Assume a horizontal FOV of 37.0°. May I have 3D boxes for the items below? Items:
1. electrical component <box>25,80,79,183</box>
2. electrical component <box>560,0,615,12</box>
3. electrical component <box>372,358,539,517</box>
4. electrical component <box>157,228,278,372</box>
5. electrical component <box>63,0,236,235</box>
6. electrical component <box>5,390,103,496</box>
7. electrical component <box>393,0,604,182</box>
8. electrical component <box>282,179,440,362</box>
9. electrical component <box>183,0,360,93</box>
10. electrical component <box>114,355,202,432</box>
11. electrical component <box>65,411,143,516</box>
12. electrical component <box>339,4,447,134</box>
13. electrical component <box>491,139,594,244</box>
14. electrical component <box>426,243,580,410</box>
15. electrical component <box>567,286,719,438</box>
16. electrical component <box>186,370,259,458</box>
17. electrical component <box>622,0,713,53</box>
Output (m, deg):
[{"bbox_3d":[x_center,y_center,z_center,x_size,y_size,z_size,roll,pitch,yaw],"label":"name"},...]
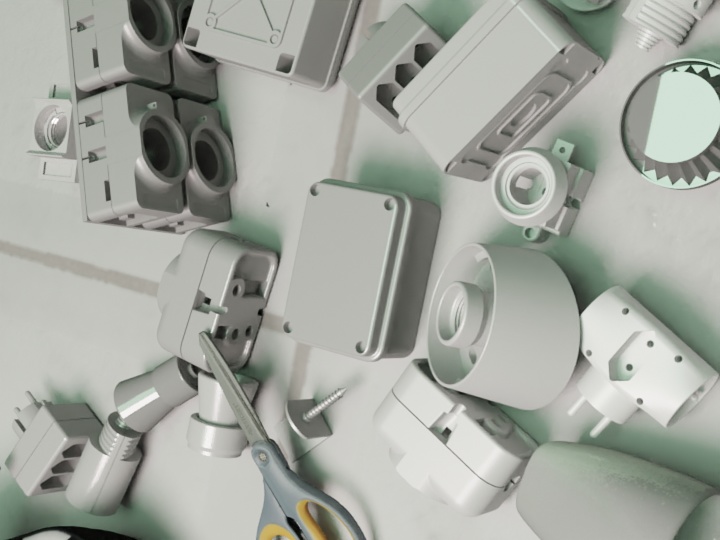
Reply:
[{"bbox_3d":[-0.229,-0.110,0.866,0.042,0.064,0.081,8,91,30],"label":"electrical component"},{"bbox_3d":[0.135,-0.186,0.658,0.066,0.055,0.048,38,105,27],"label":"electrical component"},{"bbox_3d":[0.058,0.108,0.685,0.095,0.054,0.059,42,108,26],"label":"electrical component"},{"bbox_3d":[-0.108,0.020,0.790,0.059,0.054,0.095,22,98,30],"label":"electrical component"},{"bbox_3d":[-0.154,-0.127,0.798,0.060,0.105,0.186,-12,81,30],"label":"electrical component"},{"bbox_3d":[-0.257,0.132,0.876,0.076,0.047,0.065,45,109,25],"label":"electrical component"},{"bbox_3d":[0.085,-0.115,0.670,0.113,0.078,0.057,-45,69,21],"label":"electrical component"},{"bbox_3d":[0.000,0.000,0.725,0.078,0.057,0.113,13,93,31],"label":"electrical component"},{"bbox_3d":[-0.060,-0.195,0.775,0.109,0.056,0.108,21,98,30],"label":"electrical component"},{"bbox_3d":[-0.149,0.090,0.819,0.065,0.044,0.044,-31,72,21],"label":"electrical component"},{"bbox_3d":[-0.195,0.146,0.840,0.043,0.043,0.081,32,103,29],"label":"electrical component"},{"bbox_3d":[0.021,-0.143,0.726,0.065,0.047,0.076,-46,40,11],"label":"electrical component"},{"bbox_3d":[0.111,-0.049,0.663,0.048,0.055,0.066,27,101,29],"label":"electrical component"},{"bbox_3d":[0.084,0.033,0.661,0.099,0.064,0.099,-168,90,-70],"label":"electrical component"},{"bbox_3d":[0.155,0.064,0.636,0.077,0.043,0.079,46,109,25],"label":"electrical component"},{"bbox_3d":[-0.101,0.105,0.786,0.045,0.045,0.055,14,94,31],"label":"electrical component"},{"bbox_3d":[0.187,-0.166,0.632,0.043,0.043,0.081,37,105,28],"label":"electrical component"}]
